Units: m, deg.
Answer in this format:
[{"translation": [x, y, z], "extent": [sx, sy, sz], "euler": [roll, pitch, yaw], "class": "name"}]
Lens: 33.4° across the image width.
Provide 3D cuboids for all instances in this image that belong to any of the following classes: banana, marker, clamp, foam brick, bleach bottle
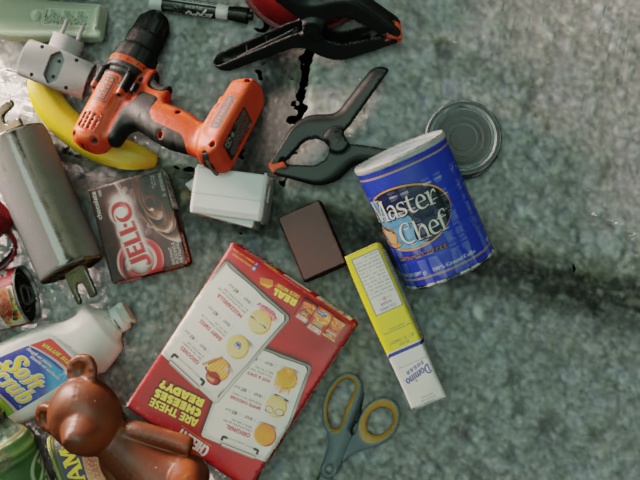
[{"translation": [-0.273, -0.138, 1.219], "extent": [0.069, 0.037, 0.198], "euler": [-44, 84, 2], "class": "banana"}, {"translation": [-0.136, -0.264, 1.220], "extent": [0.121, 0.020, 0.020], "euler": [9, 88, 6], "class": "marker"}, {"translation": [0.029, -0.103, 1.187], "extent": [0.171, 0.039, 0.120], "euler": [-31, 81, 3], "class": "clamp"}, {"translation": [-0.008, 0.001, 1.177], "extent": [0.051, 0.053, 0.078], "euler": [-23, 85, 4], "class": "foam brick"}, {"translation": [-0.016, -0.234, 1.173], "extent": [0.209, 0.165, 0.036], "euler": [9, 53, -13], "class": "clamp"}, {"translation": [-0.324, 0.141, 1.198], "extent": [0.251, 0.068, 0.102], "euler": [-33, 88, 1], "class": "bleach bottle"}]

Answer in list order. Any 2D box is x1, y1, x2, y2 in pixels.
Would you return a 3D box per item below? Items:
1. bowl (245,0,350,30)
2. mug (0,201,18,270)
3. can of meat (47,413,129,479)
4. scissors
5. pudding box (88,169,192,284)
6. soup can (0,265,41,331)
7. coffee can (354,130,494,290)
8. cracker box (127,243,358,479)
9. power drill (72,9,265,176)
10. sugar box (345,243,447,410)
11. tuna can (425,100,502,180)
[{"translation": [-0.018, -0.314, 1.194], "extent": [0.162, 0.055, 0.162], "euler": [0, 87, 6], "class": "bowl"}, {"translation": [-0.393, -0.013, 1.205], "extent": [0.081, 0.093, 0.117], "euler": [-45, 110, -3], "class": "mug"}, {"translation": [-0.244, 0.251, 1.188], "extent": [0.084, 0.057, 0.102], "euler": [-20, 86, 2], "class": "can of meat"}, {"translation": [0.031, 0.249, 1.180], "extent": [0.096, 0.016, 0.202], "euler": [10, 88, 6], "class": "scissors"}, {"translation": [-0.202, -0.014, 1.204], "extent": [0.090, 0.039, 0.113], "euler": [-15, 86, 5], "class": "pudding box"}, {"translation": [-0.377, 0.074, 1.204], "extent": [0.102, 0.068, 0.068], "euler": [-15, 86, 6], "class": "soup can"}, {"translation": [0.110, -0.032, 1.127], "extent": [0.103, 0.103, 0.140], "euler": [-24, 99, 4], "class": "coffee can"}, {"translation": [-0.082, 0.135, 1.170], "extent": [0.164, 0.072, 0.214], "euler": [33, 92, 7], "class": "cracker box"}, {"translation": [-0.159, -0.159, 1.170], "extent": [0.188, 0.057, 0.184], "euler": [18, 73, 22], "class": "power drill"}, {"translation": [0.081, 0.092, 1.144], "extent": [0.048, 0.093, 0.176], "euler": [-22, 85, 5], "class": "sugar box"}, {"translation": [0.157, -0.110, 1.176], "extent": [0.086, 0.033, 0.086], "euler": [0, 87, 6], "class": "tuna can"}]
